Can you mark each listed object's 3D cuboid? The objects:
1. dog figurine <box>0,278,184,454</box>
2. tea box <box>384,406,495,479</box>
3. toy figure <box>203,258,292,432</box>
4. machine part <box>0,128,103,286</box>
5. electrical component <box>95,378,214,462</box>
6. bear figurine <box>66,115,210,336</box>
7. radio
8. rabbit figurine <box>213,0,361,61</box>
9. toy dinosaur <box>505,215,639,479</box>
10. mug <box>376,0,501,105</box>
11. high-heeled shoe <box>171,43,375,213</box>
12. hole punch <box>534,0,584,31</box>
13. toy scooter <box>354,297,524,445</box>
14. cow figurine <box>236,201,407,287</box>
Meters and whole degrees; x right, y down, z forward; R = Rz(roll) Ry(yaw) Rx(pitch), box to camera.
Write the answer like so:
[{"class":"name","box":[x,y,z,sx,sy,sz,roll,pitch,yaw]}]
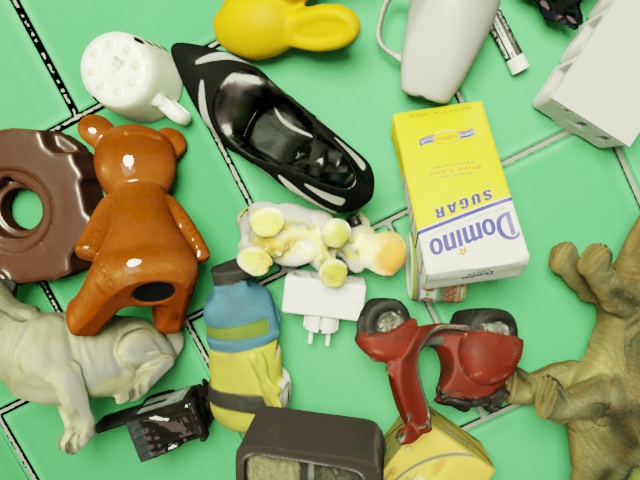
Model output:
[{"class":"dog figurine","box":[-0.254,0.091,0.539,0.121,0.172,0.190,-32,97,45]},{"class":"tea box","box":[0.094,0.271,0.582,0.098,0.068,0.169,34,95,-1]},{"class":"toy figure","box":[-0.082,0.110,0.564,0.089,0.082,0.180,-8,102,15]},{"class":"machine part","box":[-0.313,-0.033,0.565,0.179,0.056,0.179,0,96,1]},{"class":"electrical component","box":[-0.176,0.197,0.578,0.119,0.075,0.047,-20,95,0]},{"class":"bear figurine","box":[-0.186,-0.020,0.531,0.132,0.120,0.196,-52,48,40]},{"class":"radio","box":[-0.005,0.280,0.512,0.131,0.073,0.229,2,105,9]},{"class":"rabbit figurine","box":[-0.029,-0.247,0.520,0.162,0.122,0.173,34,110,-12]},{"class":"toy dinosaur","box":[0.303,0.159,0.548,0.199,0.105,0.470,14,101,-3]},{"class":"mug","box":[0.107,-0.193,0.525,0.110,0.081,0.107,16,104,6]},{"class":"high-heeled shoe","box":[-0.055,-0.112,0.504,0.249,0.145,0.086,36,95,-4]},{"class":"hole punch","box":[0.232,-0.292,0.514,0.142,0.092,0.116,41,130,-5]},{"class":"toy scooter","box":[0.121,0.132,0.533,0.184,0.075,0.135,7,70,-15]},{"class":"cow figurine","box":[-0.001,0.000,0.549,0.167,0.098,0.068,9,104,-15]}]
